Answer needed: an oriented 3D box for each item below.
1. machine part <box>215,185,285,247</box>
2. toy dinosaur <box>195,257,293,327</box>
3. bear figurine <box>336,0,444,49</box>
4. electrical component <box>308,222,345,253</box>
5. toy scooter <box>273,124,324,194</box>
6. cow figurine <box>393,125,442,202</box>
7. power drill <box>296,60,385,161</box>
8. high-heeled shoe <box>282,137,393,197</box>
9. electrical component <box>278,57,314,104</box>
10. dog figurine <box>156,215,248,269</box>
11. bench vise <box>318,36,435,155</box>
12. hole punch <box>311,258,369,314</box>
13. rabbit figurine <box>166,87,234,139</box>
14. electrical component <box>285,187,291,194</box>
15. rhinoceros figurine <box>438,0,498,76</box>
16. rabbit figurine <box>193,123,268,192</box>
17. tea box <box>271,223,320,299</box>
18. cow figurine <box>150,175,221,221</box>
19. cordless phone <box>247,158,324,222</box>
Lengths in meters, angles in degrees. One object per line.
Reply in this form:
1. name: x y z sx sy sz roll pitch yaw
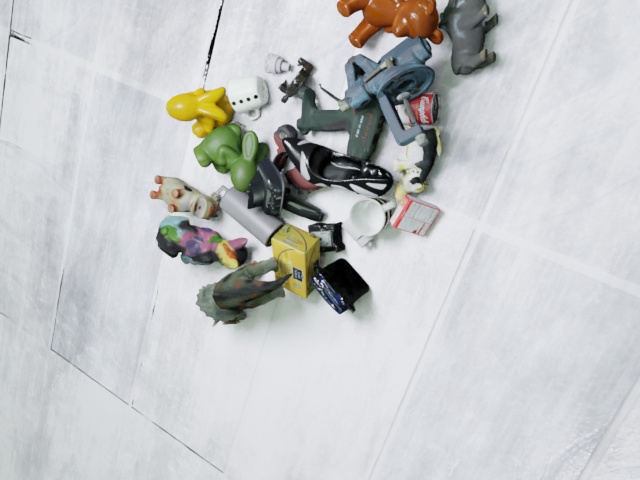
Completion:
1. machine part: -0.171 -0.062 1.370 0.243 0.079 0.079 40 115 17
2. toy dinosaur: -0.197 0.125 1.301 0.131 0.192 0.405 61 161 4
3. bear figurine: 0.146 -0.443 1.089 0.132 0.120 0.196 -38 52 -5
4. electrical component: -0.003 -0.004 1.309 0.119 0.048 0.074 -6 96 29
5. toy scooter: -0.064 -0.175 1.295 0.184 0.075 0.135 49 125 8
6. cow figurine: 0.211 -0.162 1.161 0.098 0.068 0.167 8 104 20
7. power drill: 0.055 -0.300 1.215 0.208 0.086 0.231 11 107 17
8. high-heeled shoe: 0.038 -0.166 1.165 0.248 0.145 0.086 30 70 -13
9. electrical component: -0.059 -0.376 1.262 0.045 0.078 0.102 39 122 -10
10. dog figurine: -0.294 0.013 1.397 0.219 0.191 0.108 8 71 34
11. bench vise: 0.141 -0.278 1.065 0.224 0.128 0.240 -26 71 19
12. hole punch: 0.036 0.119 1.279 0.142 0.116 0.092 52 125 10
13. rabbit figurine: -0.297 -0.320 1.335 0.163 0.173 0.121 2 97 32
14. electrical component: -0.119 -0.120 1.363 0.094 0.021 0.063 17 107 23
15. rhinoceros figurine: 0.292 -0.427 1.071 0.112 0.073 0.190 -1 101 38
16. rabbit figurine: -0.202 -0.198 1.343 0.159 0.121 0.170 -40 67 7
17. tea box: -0.057 0.052 1.295 0.098 0.068 0.169 24 140 23
18. cow figurine: -0.352 -0.108 1.443 0.195 0.127 0.085 29 112 35
19. cordless phone: -0.074 -0.102 1.272 0.184 0.089 0.146 22 150 2
